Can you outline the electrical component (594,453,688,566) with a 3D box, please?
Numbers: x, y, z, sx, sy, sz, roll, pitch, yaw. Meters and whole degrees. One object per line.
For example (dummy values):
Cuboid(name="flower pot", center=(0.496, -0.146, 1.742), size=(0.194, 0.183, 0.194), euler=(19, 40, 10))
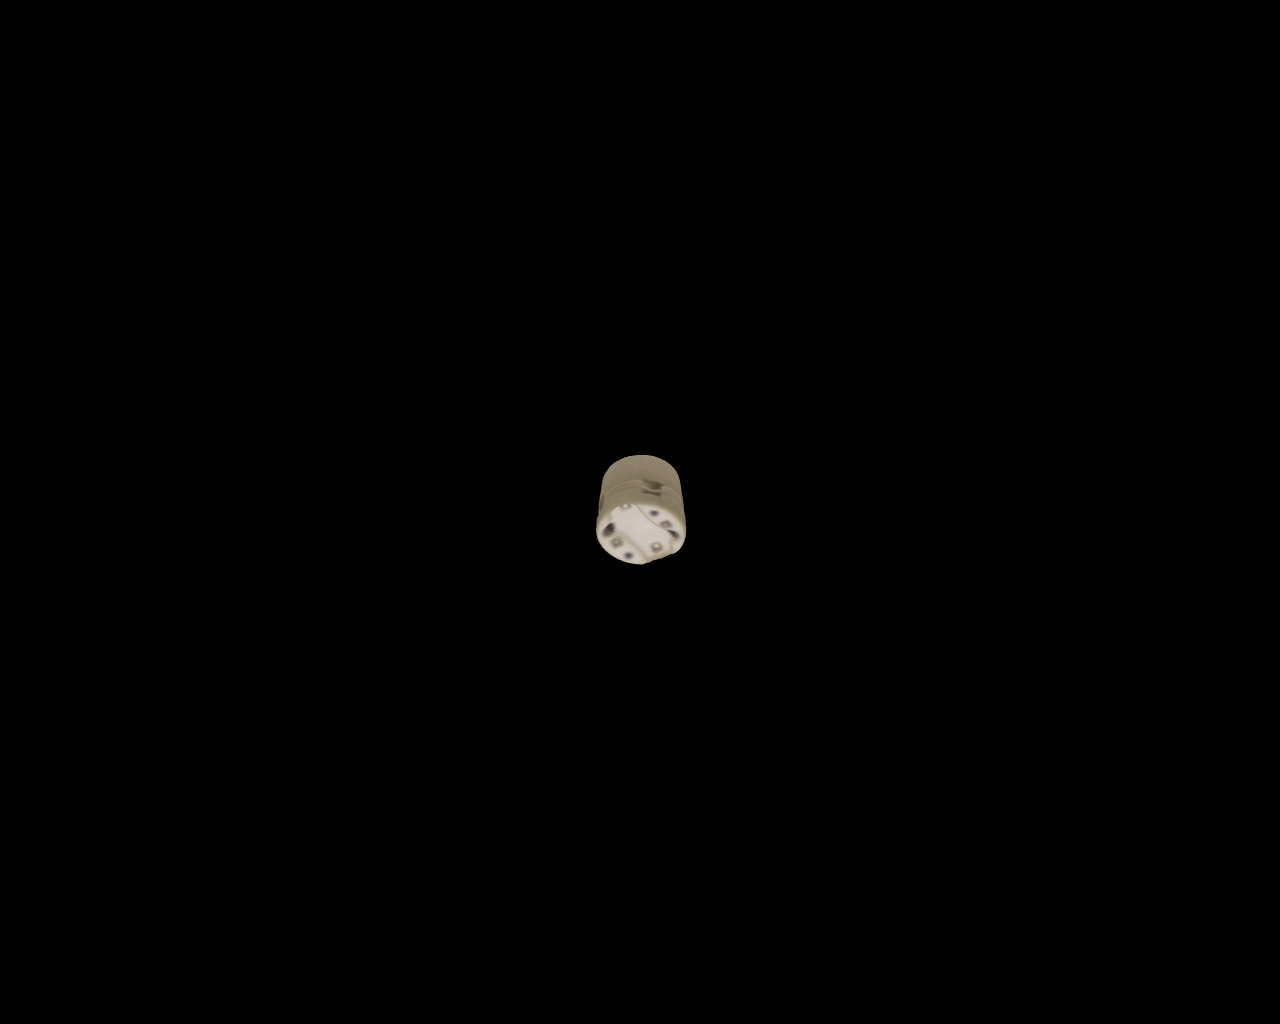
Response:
Cuboid(name="electrical component", center=(0.001, -0.003, 0.650), size=(0.055, 0.047, 0.055), euler=(0, -45, 0))
